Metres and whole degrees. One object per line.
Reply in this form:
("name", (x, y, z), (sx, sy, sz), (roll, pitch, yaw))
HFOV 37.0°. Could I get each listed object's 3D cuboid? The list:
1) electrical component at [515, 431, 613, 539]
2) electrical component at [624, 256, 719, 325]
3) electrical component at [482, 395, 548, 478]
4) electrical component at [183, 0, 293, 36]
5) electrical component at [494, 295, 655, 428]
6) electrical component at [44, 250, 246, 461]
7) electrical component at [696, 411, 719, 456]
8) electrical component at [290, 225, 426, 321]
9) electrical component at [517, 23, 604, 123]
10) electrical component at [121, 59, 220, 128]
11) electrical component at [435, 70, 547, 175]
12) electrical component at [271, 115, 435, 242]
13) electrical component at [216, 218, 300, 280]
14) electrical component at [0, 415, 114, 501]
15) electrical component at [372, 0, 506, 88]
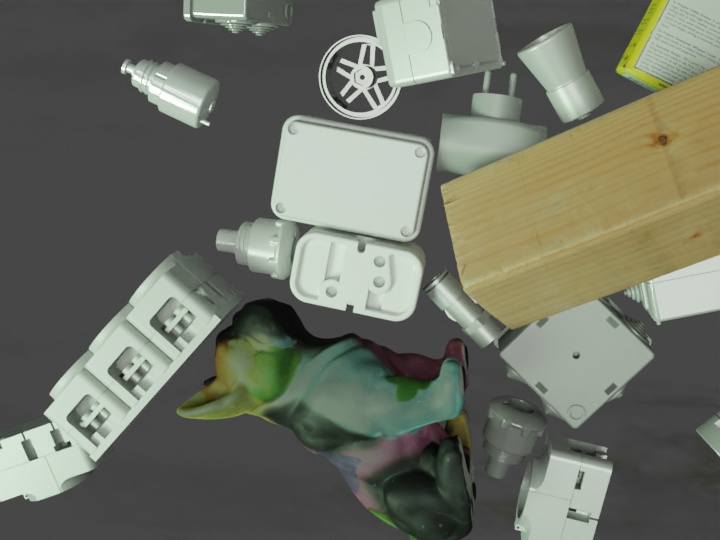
("electrical component", (0.155, 0.178, 0.837), (0.056, 0.050, 0.089), (13, 102, 4))
("electrical component", (0.241, -0.002, 0.789), (0.096, 0.061, 0.061), (-12, 99, 8))
("electrical component", (0.115, 0.132, 0.837), (0.048, 0.048, 0.062), (19, 109, 3))
("electrical component", (-0.083, -0.219, 0.767), (0.048, 0.100, 0.099), (7, 101, 18))
("electrical component", (0.162, 0.059, 0.815), (0.100, 0.048, 0.099), (44, 102, -3))
("electrical component", (-0.167, 0.061, 0.831), (0.062, 0.089, 0.150), (42, 102, -2))
("electrical component", (0.291, 0.126, 0.811), (0.047, 0.055, 0.055), (-43, 93, 8))
("electrical component", (0.000, 0.000, 0.817), (0.095, 0.059, 0.053), (12, 101, 4))
("electrical component", (0.150, -0.141, 0.785), (0.044, 0.044, 0.065), (-29, 101, 10))
("electrical component", (-0.144, -0.139, 0.817), (0.078, 0.040, 0.040), (25, 102, 2))
("electrical component", (0.099, -0.107, 0.795), (0.077, 0.043, 0.079), (8, 92, 3))
("electrical component", (-0.004, -0.070, 0.806), (0.113, 0.057, 0.078), (11, 102, 4))
("electrical component", (-0.079, -0.019, 0.831), (0.062, 0.048, 0.048), (8, 101, 12))
("electrical component", (-0.254, 0.150, 0.877), (0.089, 0.050, 0.055), (-20, 97, 9))
("electrical component", (0.058, -0.168, 0.770), (0.061, 0.096, 0.061), (-5, 101, 36))
